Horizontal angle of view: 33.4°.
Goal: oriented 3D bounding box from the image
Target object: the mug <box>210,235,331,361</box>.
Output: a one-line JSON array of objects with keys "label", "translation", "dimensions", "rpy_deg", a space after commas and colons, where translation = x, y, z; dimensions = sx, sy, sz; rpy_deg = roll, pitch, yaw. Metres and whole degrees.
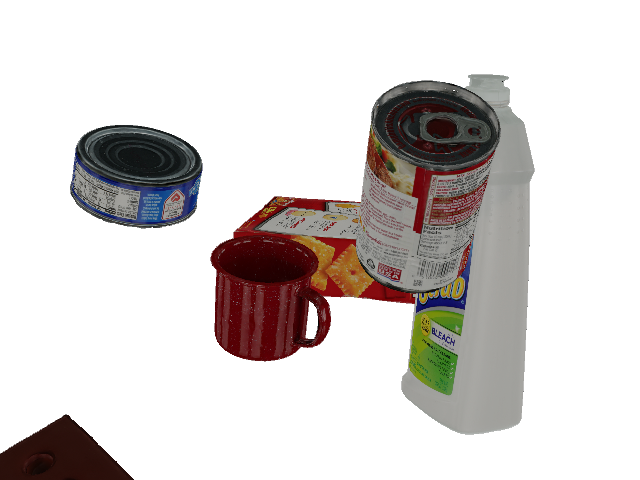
[{"label": "mug", "translation": [-0.041, 0.055, 0.926], "dimensions": [0.117, 0.081, 0.093], "rpy_deg": [20, 30, 28]}]

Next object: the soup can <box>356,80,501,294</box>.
[{"label": "soup can", "translation": [0.057, -0.027, 0.590], "dimensions": [0.068, 0.068, 0.102], "rpy_deg": [0, -43, -5]}]

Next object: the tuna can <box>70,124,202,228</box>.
[{"label": "tuna can", "translation": [-0.123, -0.045, 0.715], "dimensions": [0.086, 0.034, 0.086], "rpy_deg": [11, 30, -6]}]

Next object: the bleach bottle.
[{"label": "bleach bottle", "translation": [0.109, 0.006, 0.772], "dimensions": [0.068, 0.251, 0.103], "rpy_deg": [-5, 16, -23]}]

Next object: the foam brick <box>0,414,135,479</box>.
[{"label": "foam brick", "translation": [-0.111, 0.129, 0.481], "dimensions": [0.052, 0.051, 0.078], "rpy_deg": [-31, 44, -31]}]

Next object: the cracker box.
[{"label": "cracker box", "translation": [0.032, 0.009, 1.120], "dimensions": [0.214, 0.072, 0.164], "rpy_deg": [5, 16, 12]}]
